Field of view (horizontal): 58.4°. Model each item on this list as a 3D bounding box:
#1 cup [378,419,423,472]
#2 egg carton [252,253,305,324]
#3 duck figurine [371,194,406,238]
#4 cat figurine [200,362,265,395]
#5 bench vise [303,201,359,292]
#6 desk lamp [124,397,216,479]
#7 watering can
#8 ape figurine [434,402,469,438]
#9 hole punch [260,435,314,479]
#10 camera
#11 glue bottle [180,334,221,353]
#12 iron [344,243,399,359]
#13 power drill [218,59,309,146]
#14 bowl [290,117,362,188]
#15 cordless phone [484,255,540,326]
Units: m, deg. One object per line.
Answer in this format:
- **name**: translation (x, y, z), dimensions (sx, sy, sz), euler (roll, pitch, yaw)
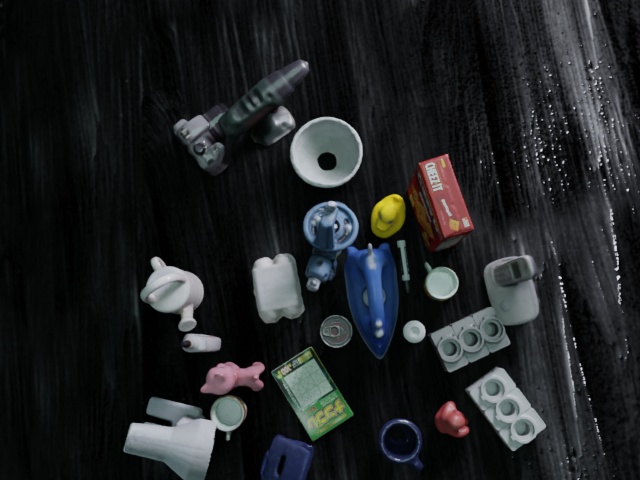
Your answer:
- **cup**: translation (0.176, 0.432, 1.217), dimensions (0.092, 0.095, 0.117), euler (-38, 81, -3)
- **egg carton**: translation (-0.096, 0.109, 1.293), dimensions (0.107, 0.069, 0.150), euler (-12, 81, 1)
- **duck figurine**: translation (0.157, -0.059, 1.299), dimensions (0.077, 0.086, 0.105), euler (28, 84, 7)
- **cat figurine**: translation (-0.190, 0.301, 1.244), dimensions (0.127, 0.118, 0.067), euler (-3, 81, 3)
- **bench vise**: translation (0.023, 0.004, 1.228), dimensions (0.121, 0.220, 0.207), euler (-1, 81, 3)
- **desk lamp**: translation (-0.301, 0.411, 1.183), dimensions (0.203, 0.213, 0.118), euler (12, 82, 5)
- **watering can**: translation (-0.319, 0.114, 1.241), dimensions (0.172, 0.194, 0.101), euler (37, 85, 8)
- **ape figurine**: translation (0.284, 0.386, 1.220), dimensions (0.076, 0.092, 0.078), euler (-9, 81, 2)
- **hole punch**: translation (-0.074, 0.483, 1.223), dimensions (0.101, 0.091, 0.109), euler (17, 82, 5)
- **camera**: translation (-0.255, -0.248, 1.341), dimensions (0.137, 0.101, 0.143), euler (-40, 81, -4)
- **glue bottle**: translation (-0.268, 0.223, 1.232), dimensions (0.078, 0.173, 0.037), euler (4, 81, 4)
- **iron**: translation (0.119, 0.131, 1.243), dimensions (0.118, 0.141, 0.258), euler (-7, 81, 2)
- **power drill**: translation (-0.115, -0.295, 1.287), dimensions (0.229, 0.208, 0.075), euler (-36, 81, -3)
- **bowl**: translation (0.016, -0.195, 1.333), dimensions (0.167, 0.075, 0.167), euler (0, 81, 3)
- **cordless phone**: translation (0.419, 0.104, 1.210), dimensions (0.094, 0.185, 0.147), euler (-16, 80, 1)
